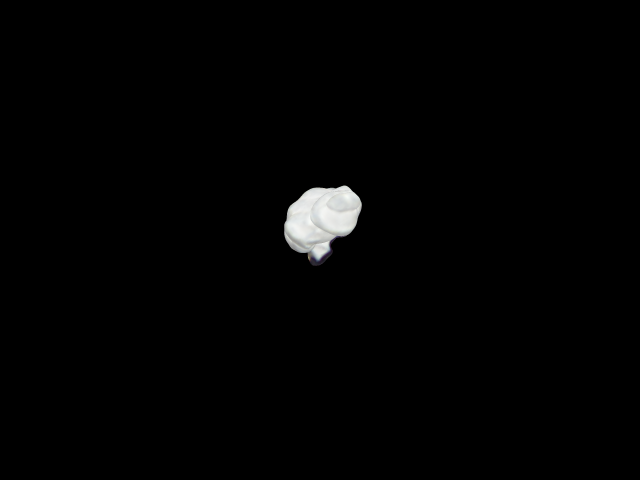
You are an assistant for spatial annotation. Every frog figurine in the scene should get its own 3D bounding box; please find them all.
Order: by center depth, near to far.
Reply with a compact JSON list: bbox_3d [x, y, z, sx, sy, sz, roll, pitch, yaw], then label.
[{"bbox_3d":[0.003,-0.043,0.850,0.138,0.124,0.157,-30,-18,-11],"label":"frog figurine"}]
